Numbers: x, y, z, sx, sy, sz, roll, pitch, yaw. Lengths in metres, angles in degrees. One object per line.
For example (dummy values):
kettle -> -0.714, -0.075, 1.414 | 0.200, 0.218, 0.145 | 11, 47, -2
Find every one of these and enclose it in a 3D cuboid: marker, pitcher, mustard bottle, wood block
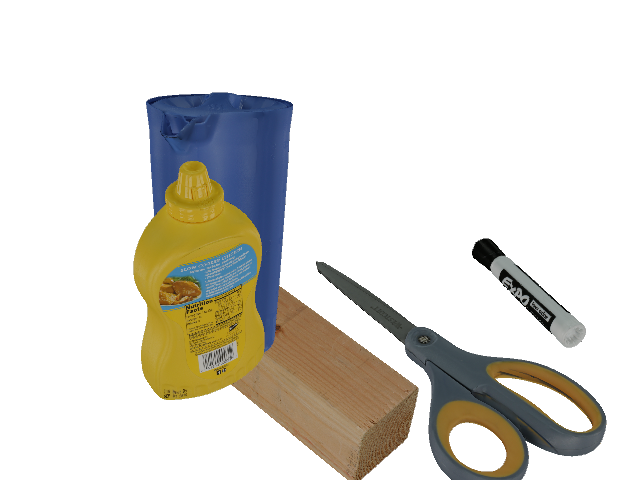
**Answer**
marker -> 0.143, 0.033, 0.751 | 0.020, 0.020, 0.121 | 0, 30, -28
pitcher -> -0.089, -0.017, 1.004 | 0.149, 0.243, 0.145 | -4, 16, -20
mustard bottle -> -0.089, 0.026, 0.784 | 0.096, 0.192, 0.058 | -19, 42, -25
wood block -> -0.007, 0.147, 1.130 | 0.206, 0.090, 0.090 | 35, 50, 28

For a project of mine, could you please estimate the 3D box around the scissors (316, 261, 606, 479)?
scissors -> 0.051, 0.070, 0.568 | 0.202, 0.016, 0.096 | 23, 44, 31
